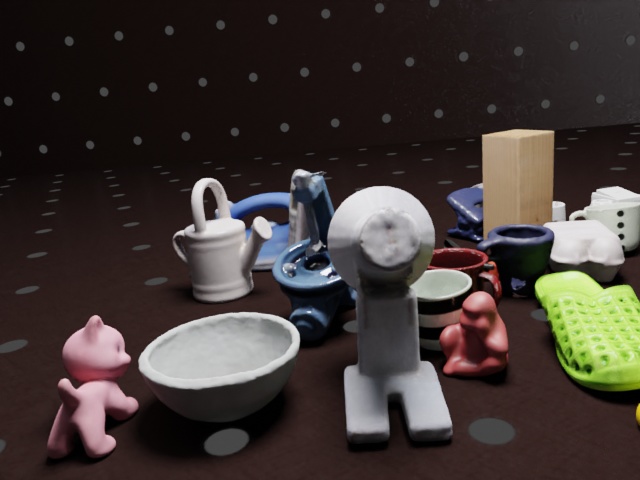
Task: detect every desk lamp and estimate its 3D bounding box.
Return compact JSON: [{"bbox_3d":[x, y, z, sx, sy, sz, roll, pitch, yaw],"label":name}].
[{"bbox_3d":[0.070,0.058,0.584,0.118,0.214,0.203,-5,15,2],"label":"desk lamp"}]

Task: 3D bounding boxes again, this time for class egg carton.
[{"bbox_3d":[0.404,0.015,0.894,0.107,0.069,0.150,-3,16,9],"label":"egg carton"}]

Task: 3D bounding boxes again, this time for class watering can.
[{"bbox_3d":[-0.161,-0.005,0.930,0.173,0.194,0.101,-5,16,0],"label":"watering can"}]

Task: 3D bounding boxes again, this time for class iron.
[{"bbox_3d":[-0.112,-0.023,1.078,0.258,0.141,0.118,-5,15,0],"label":"iron"}]

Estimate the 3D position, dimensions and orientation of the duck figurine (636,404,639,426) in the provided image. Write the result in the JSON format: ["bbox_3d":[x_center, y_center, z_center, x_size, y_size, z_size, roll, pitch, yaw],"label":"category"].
[{"bbox_3d":[0.330,0.124,0.496,0.104,0.086,0.077,-7,16,-6],"label":"duck figurine"}]

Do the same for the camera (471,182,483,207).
[{"bbox_3d":[0.411,-0.093,1.224,0.143,0.101,0.136,-13,17,-26],"label":"camera"}]

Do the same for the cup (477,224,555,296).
[{"bbox_3d":[0.278,0.034,0.822,0.118,0.095,0.091,-11,16,-20],"label":"cup"}]

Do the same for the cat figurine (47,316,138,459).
[{"bbox_3d":[-0.234,0.138,0.583,0.067,0.118,0.128,-5,15,1],"label":"cat figurine"}]

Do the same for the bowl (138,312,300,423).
[{"bbox_3d":[-0.100,0.142,0.604,0.167,0.075,0.167,-5,15,2],"label":"bowl"}]

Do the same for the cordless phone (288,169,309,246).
[{"bbox_3d":[-0.018,-0.019,0.949,0.094,0.185,0.147,-13,17,-24],"label":"cordless phone"}]

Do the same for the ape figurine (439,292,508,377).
[{"bbox_3d":[0.172,0.101,0.624,0.076,0.092,0.077,-13,17,-26],"label":"ape figurine"}]

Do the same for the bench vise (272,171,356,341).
[{"bbox_3d":[-0.005,0.004,0.795,0.121,0.220,0.207,-5,15,3],"label":"bench vise"}]

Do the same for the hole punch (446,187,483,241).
[{"bbox_3d":[0.317,-0.053,1.133,0.109,0.091,0.100,-15,18,-30],"label":"hole punch"}]
